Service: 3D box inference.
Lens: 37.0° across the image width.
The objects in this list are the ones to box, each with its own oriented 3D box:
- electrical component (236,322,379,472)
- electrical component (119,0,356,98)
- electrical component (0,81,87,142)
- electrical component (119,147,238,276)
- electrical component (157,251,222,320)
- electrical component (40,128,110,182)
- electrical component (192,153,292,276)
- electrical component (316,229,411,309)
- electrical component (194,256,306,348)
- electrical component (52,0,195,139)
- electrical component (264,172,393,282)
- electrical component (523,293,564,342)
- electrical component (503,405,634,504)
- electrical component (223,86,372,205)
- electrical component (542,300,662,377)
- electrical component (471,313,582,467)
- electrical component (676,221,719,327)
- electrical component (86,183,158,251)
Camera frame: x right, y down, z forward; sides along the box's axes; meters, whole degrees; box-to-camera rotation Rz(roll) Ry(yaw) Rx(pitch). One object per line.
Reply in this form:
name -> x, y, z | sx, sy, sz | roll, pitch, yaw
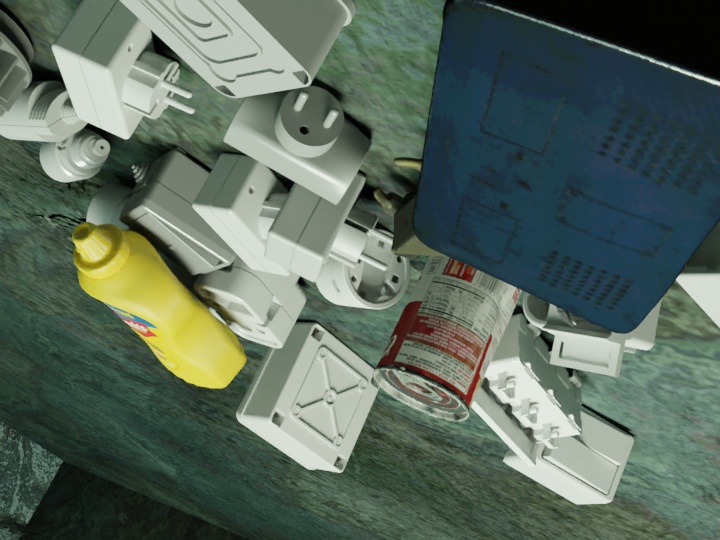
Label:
electrical component -> -0.046, 0.120, 1.019 | 0.056, 0.108, 0.109 | -2, 145, 47
electrical component -> -0.065, -0.139, 0.499 | 0.078, 0.057, 0.113 | 2, 148, 48
electrical component -> -0.224, -0.113, 0.769 | 0.081, 0.043, 0.043 | 8, 153, 40
electrical component -> -0.134, -0.043, 0.804 | 0.096, 0.061, 0.062 | 35, 158, -20
electrical component -> -0.145, 0.006, 0.941 | 0.089, 0.055, 0.050 | 29, 159, -7
electrical component -> -0.213, -0.089, 0.817 | 0.040, 0.040, 0.078 | 40, 156, -31
electrical component -> -0.059, -0.036, 0.751 | 0.076, 0.047, 0.083 | 10, 153, 36
electrical component -> 0.000, 0.000, 0.758 | 0.055, 0.055, 0.047 | 37, 160, -25
electrical component -> -0.087, 0.015, 0.886 | 0.054, 0.059, 0.095 | 15, 156, 29
electrical component -> -0.135, -0.116, 0.652 | 0.076, 0.047, 0.083 | 24, 159, 6
electrical component -> -0.013, -0.026, 0.694 | 0.077, 0.065, 0.047 | 26, 159, 1
electrical component -> 0.139, 0.031, 0.685 | 0.044, 0.044, 0.065 | 5, 155, 44
electrical component -> 0.169, 0.145, 0.887 | 0.096, 0.061, 0.061 | 31, 159, -11
electrical component -> -0.032, -0.081, 0.619 | 0.077, 0.043, 0.079 | 29, 159, -6
electrical component -> 0.141, 0.019, 0.615 | 0.042, 0.081, 0.064 | 9, 176, 40
electrical component -> 0.117, 0.083, 0.797 | 0.063, 0.078, 0.121 | -14, 140, 28
electrical component -> 0.218, 0.006, 0.520 | 0.100, 0.048, 0.100 | 40, 155, -32
electrical component -> -0.192, -0.042, 0.887 | 0.047, 0.055, 0.055 | 22, 159, 23
